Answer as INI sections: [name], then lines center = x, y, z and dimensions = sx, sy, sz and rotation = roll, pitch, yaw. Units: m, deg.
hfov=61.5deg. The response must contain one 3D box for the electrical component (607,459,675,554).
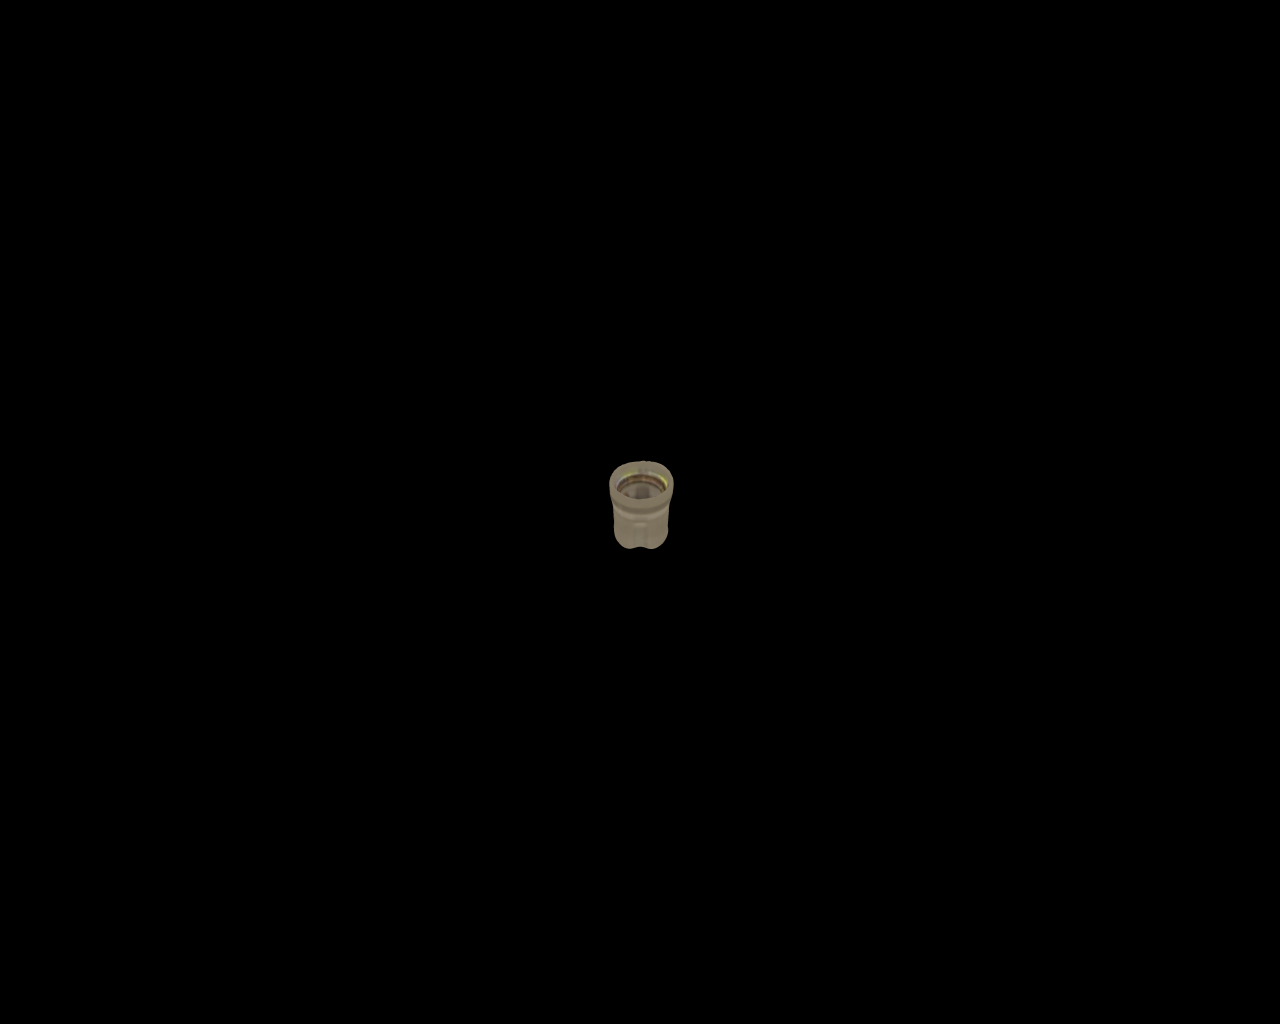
[electrical component]
center = 0.001, -0.003, 0.650
dimensions = 0.040, 0.046, 0.040
rotation = 0, 40, 0
